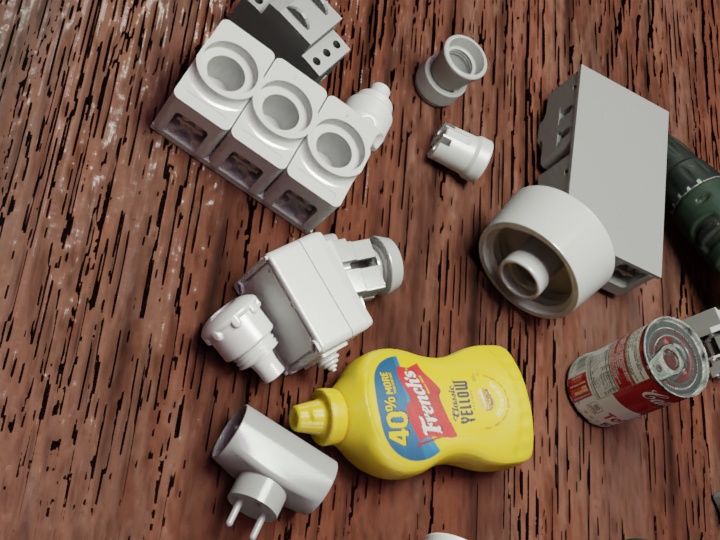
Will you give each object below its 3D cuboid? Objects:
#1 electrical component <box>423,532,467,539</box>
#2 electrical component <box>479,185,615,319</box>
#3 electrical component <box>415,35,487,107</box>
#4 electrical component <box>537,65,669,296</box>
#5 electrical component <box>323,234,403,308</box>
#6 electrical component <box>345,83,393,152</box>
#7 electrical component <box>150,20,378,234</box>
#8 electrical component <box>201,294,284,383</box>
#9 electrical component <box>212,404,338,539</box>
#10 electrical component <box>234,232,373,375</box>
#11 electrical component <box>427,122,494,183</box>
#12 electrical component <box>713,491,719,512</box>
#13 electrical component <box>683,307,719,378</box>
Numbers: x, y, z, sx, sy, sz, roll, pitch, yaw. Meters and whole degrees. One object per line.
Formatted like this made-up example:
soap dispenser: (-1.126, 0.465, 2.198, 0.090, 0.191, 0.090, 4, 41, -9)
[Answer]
electrical component: (0.055, 0.205, 0.697, 0.045, 0.045, 0.055, 33, 56, -14)
electrical component: (0.149, -0.009, 0.893, 0.108, 0.108, 0.060, 49, 59, -2)
electrical component: (0.080, -0.176, 0.957, 0.045, 0.055, 0.045, 12, 63, -25)
electrical component: (0.221, -0.081, 0.993, 0.105, 0.060, 0.186, 23, 59, -20)
electrical component: (0.000, 0.000, 0.837, 0.055, 0.048, 0.066, -12, 75, -26)
electrical component: (0.007, -0.131, 0.901, 0.043, 0.043, 0.062, 34, 54, -13)
electrical component: (-0.070, -0.112, 0.836, 0.150, 0.062, 0.089, 34, 55, -13)
electrical component: (-0.079, 0.052, 0.768, 0.062, 0.048, 0.048, 53, 53, -8)
electrical component: (-0.065, 0.145, 0.733, 0.077, 0.043, 0.079, 35, 56, -12)
electrical component: (-0.036, 0.029, 0.792, 0.061, 0.062, 0.096, -27, 83, -36)
electrical component: (0.087, -0.104, 0.939, 0.046, 0.040, 0.040, 25, 58, -12)
electrical component: (0.370, 0.221, 0.951, 0.100, 0.048, 0.099, -14, 76, -34)
electrical component: (0.344, 0.065, 1.011, 0.081, 0.042, 0.063, -14, 79, -34)
